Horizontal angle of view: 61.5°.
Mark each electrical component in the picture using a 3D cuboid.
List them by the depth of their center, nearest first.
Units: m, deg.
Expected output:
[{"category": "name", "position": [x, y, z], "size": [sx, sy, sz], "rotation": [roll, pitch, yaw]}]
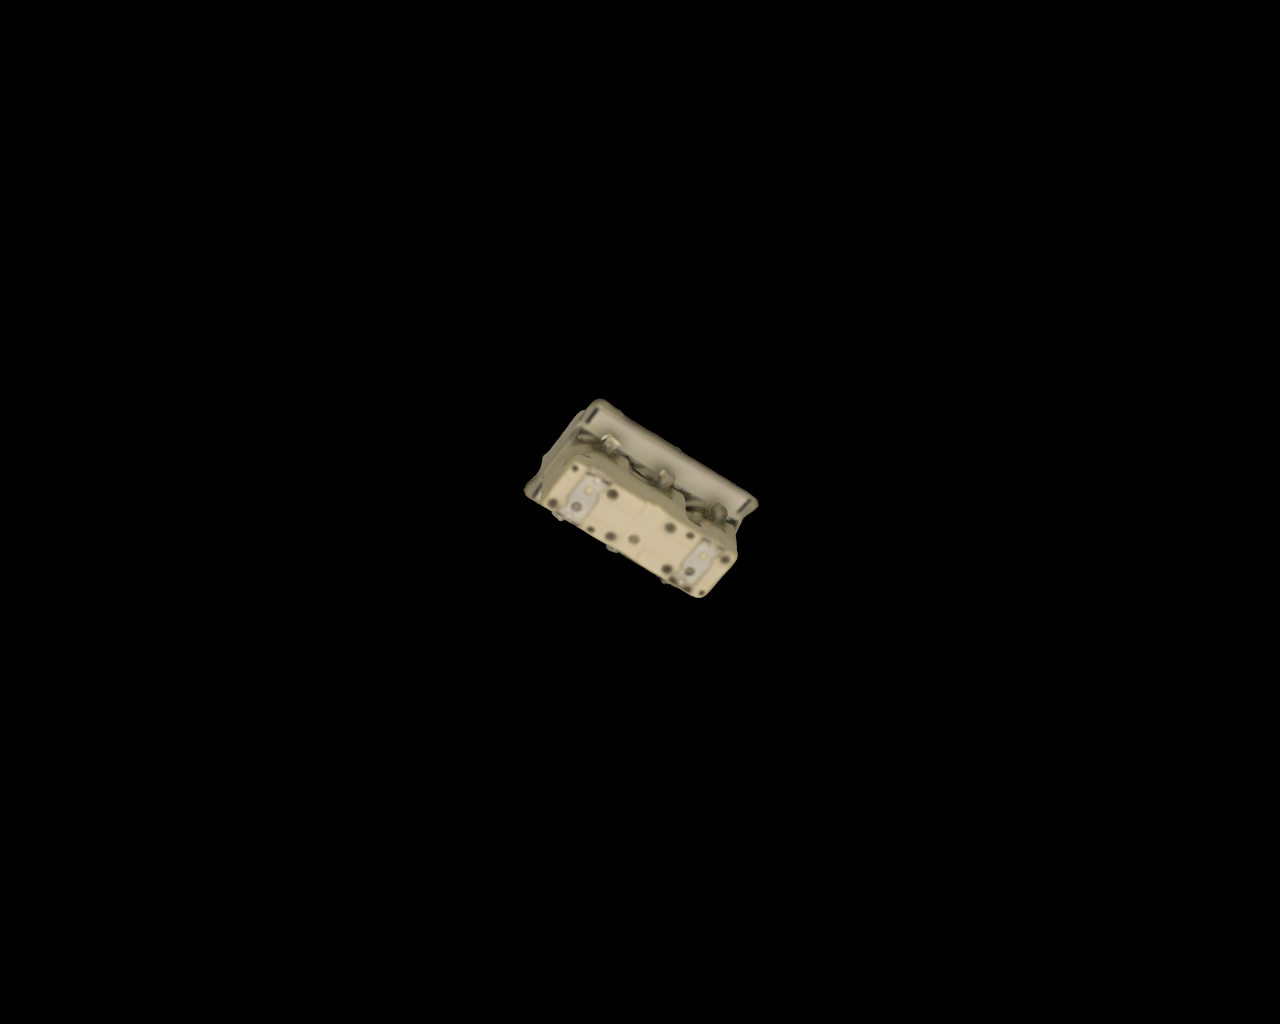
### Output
[{"category": "electrical component", "position": [0.001, -0.003, 0.650], "size": [0.121, 0.078, 0.063], "rotation": [32, 26, -18]}]
